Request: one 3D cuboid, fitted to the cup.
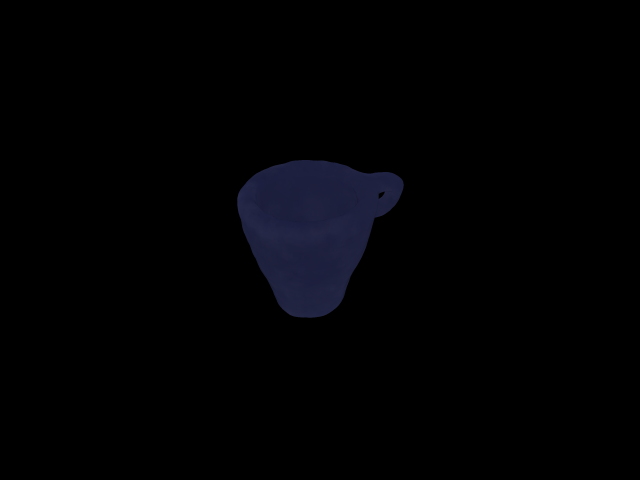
[{"bbox_3d":[0.004,0.001,0.400,0.118,0.095,0.091,-17,40,-22],"label":"cup"}]
